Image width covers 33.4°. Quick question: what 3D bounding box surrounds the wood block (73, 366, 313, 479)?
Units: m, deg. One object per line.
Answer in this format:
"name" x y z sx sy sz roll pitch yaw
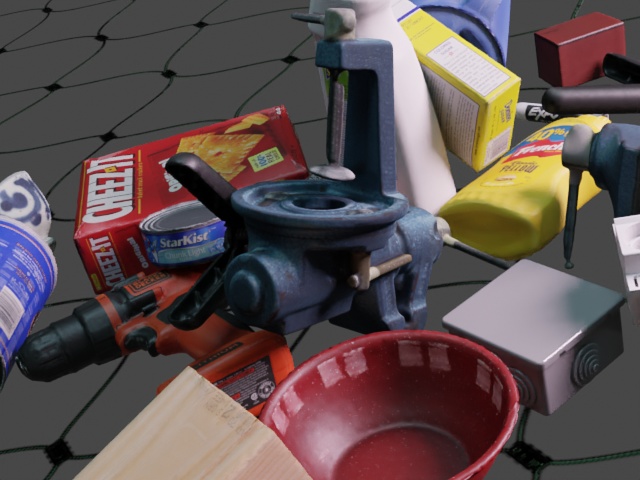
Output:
"wood block" -0.098 0.178 0.541 0.206 0.090 0.090 -45 38 -15

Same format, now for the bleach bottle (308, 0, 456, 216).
"bleach bottle" 0.049 -0.117 0.867 0.103 0.251 0.068 13 40 39

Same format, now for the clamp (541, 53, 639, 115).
"clamp" 0.329 -0.137 0.986 0.210 0.036 0.164 10 28 26

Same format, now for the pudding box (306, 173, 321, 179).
"pudding box" -0.006 0.001 0.875 0.113 0.039 0.090 -48 39 -13

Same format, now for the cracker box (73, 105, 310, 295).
"cracker box" -0.116 -0.045 0.998 0.213 0.072 0.164 -16 30 0

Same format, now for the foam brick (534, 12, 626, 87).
"foam brick" 0.269 -0.197 1.106 0.078 0.051 0.053 -20 29 -9

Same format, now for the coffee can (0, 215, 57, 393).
"coffee can" -0.283 0.057 0.868 0.103 0.103 0.140 -8 31 10

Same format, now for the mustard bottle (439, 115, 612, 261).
"mustard bottle" 0.190 -0.054 0.892 0.096 0.058 0.191 4 33 47

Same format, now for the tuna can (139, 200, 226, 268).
"tuna can" -0.103 -0.007 0.875 0.086 0.034 0.086 -11 17 3

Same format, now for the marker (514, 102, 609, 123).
"marker" 0.220 -0.123 1.034 0.121 0.020 0.020 13 39 39

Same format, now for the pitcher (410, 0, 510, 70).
"pitcher" 0.145 -0.227 1.128 0.149 0.145 0.242 -7 28 19

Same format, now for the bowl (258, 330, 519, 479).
"bowl" 0.045 0.124 0.658 0.162 0.055 0.162 -11 30 6

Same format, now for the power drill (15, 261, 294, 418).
"power drill" -0.119 0.083 0.797 0.184 0.057 0.188 -27 32 -21

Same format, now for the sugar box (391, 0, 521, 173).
"sugar box" 0.087 -0.142 0.902 0.048 0.093 0.176 -35 61 -20

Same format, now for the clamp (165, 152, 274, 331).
"clamp" -0.055 -0.012 0.775 0.039 0.120 0.171 8 17 30
